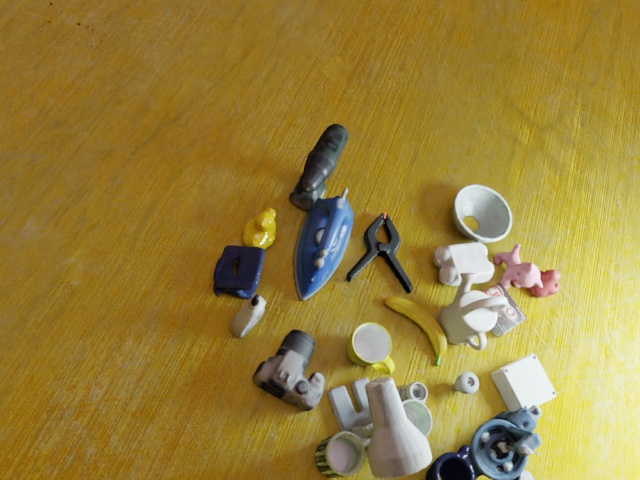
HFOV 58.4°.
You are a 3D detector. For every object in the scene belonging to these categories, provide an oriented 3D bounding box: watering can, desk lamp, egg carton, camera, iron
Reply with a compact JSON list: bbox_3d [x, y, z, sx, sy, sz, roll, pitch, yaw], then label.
[{"bbox_3d":[0.350,0.160,1.310,0.101,0.194,0.172,-23,73,-25],"label":"watering can"},{"bbox_3d":[0.114,0.363,1.129,0.118,0.213,0.203,-15,70,-22],"label":"desk lamp"},{"bbox_3d":[0.359,0.061,1.432,0.150,0.069,0.107,-7,67,-20],"label":"egg carton"},{"bbox_3d":[-0.047,0.264,1.193,0.143,0.100,0.137,29,60,-1],"label":"camera"},{"bbox_3d":[0.012,0.005,1.313,0.119,0.141,0.258,21,61,-6],"label":"iron"}]

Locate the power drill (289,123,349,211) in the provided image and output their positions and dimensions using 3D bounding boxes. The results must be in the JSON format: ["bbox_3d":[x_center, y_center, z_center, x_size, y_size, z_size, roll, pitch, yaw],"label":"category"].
[{"bbox_3d":[-0.007,-0.157,1.347,0.075,0.208,0.230,27,60,-3],"label":"power drill"}]

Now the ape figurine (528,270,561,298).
[{"bbox_3d":[0.581,0.105,1.466,0.076,0.092,0.077,-29,76,-26],"label":"ape figurine"}]

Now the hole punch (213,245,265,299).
[{"bbox_3d":[-0.178,0.067,1.254,0.101,0.091,0.108,15,62,-10],"label":"hole punch"}]

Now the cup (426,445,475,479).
[{"bbox_3d":[0.265,0.480,1.186,0.091,0.095,0.118,35,60,2],"label":"cup"}]

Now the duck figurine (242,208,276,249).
[{"bbox_3d":[-0.134,-0.028,1.317,0.077,0.086,0.105,29,60,-1],"label":"duck figurine"}]

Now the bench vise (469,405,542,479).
[{"bbox_3d":[0.397,0.404,1.191,0.121,0.219,0.208,36,60,3],"label":"bench vise"}]

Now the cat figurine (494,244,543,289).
[{"bbox_3d":[0.507,0.071,1.445,0.067,0.117,0.127,-3,66,-18],"label":"cat figurine"}]

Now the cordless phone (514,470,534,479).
[{"bbox_3d":[0.434,0.542,1.156,0.094,0.185,0.147,16,61,-9],"label":"cordless phone"}]

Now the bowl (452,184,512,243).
[{"bbox_3d":[0.412,-0.058,1.503,0.168,0.074,0.167,7,63,-14],"label":"bowl"}]

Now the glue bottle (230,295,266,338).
[{"bbox_3d":[-0.142,0.146,1.179,0.037,0.173,0.078,42,61,6],"label":"glue bottle"}]
